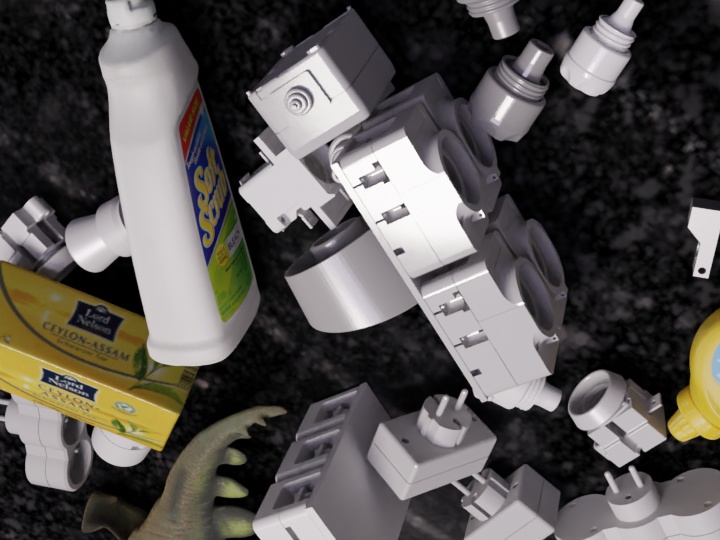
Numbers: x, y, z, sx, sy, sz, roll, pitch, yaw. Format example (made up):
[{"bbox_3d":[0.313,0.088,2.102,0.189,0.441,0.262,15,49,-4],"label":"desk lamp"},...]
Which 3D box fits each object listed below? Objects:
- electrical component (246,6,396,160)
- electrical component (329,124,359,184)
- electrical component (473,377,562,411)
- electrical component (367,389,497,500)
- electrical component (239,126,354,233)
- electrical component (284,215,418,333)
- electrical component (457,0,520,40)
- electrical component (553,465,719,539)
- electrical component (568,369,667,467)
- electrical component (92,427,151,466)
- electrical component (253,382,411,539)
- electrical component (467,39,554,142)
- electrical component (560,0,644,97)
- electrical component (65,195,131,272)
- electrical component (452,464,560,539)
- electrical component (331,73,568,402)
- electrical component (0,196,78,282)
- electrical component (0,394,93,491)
[{"bbox_3d":[-0.022,-0.113,0.682,0.062,0.096,0.061,-28,109,29],"label":"electrical component"},{"bbox_3d":[-0.005,-0.075,0.719,0.035,0.061,0.035,8,121,13],"label":"electrical component"},{"bbox_3d":[0.117,0.082,0.785,0.062,0.048,0.048,27,124,-8],"label":"electrical component"},{"bbox_3d":[0.059,0.118,0.794,0.047,0.083,0.075,46,131,35],"label":"electrical component"},{"bbox_3d":[-0.046,-0.062,0.751,0.064,0.042,0.081,-33,103,32],"label":"electrical component"},{"bbox_3d":[0.000,0.000,0.741,0.099,0.099,0.064,-28,102,28],"label":"electrical component"},{"bbox_3d":[0.078,-0.171,0.650,0.043,0.043,0.062,-14,115,24],"label":"electrical component"},{"bbox_3d":[0.208,0.177,0.806,0.138,0.052,0.073,-20,111,25],"label":"electrical component"},{"bbox_3d":[0.184,0.104,0.776,0.055,0.048,0.066,39,123,-16],"label":"electrical component"},{"bbox_3d":[-0.195,0.131,0.903,0.055,0.055,0.047,31,127,-2],"label":"electrical component"},{"bbox_3d":[-0.016,0.170,0.812,0.062,0.150,0.089,-24,110,27],"label":"electrical component"},{"bbox_3d":[0.098,-0.115,0.676,0.043,0.043,0.062,31,121,-2],"label":"electrical component"},{"bbox_3d":[0.150,-0.138,0.652,0.035,0.035,0.061,30,121,-2],"label":"electrical component"},{"bbox_3d":[-0.188,-0.028,0.813,0.055,0.045,0.045,-24,110,27],"label":"electrical component"},{"bbox_3d":[0.106,0.182,0.844,0.077,0.047,0.065,40,122,-8],"label":"electrical component"},{"bbox_3d":[0.069,-0.024,0.700,0.060,0.105,0.186,-24,110,27],"label":"electrical component"},{"bbox_3d":[-0.250,-0.017,0.839,0.055,0.048,0.066,46,122,-3],"label":"electrical component"},{"bbox_3d":[-0.279,0.125,0.925,0.074,0.052,0.138,8,120,13],"label":"electrical component"}]
